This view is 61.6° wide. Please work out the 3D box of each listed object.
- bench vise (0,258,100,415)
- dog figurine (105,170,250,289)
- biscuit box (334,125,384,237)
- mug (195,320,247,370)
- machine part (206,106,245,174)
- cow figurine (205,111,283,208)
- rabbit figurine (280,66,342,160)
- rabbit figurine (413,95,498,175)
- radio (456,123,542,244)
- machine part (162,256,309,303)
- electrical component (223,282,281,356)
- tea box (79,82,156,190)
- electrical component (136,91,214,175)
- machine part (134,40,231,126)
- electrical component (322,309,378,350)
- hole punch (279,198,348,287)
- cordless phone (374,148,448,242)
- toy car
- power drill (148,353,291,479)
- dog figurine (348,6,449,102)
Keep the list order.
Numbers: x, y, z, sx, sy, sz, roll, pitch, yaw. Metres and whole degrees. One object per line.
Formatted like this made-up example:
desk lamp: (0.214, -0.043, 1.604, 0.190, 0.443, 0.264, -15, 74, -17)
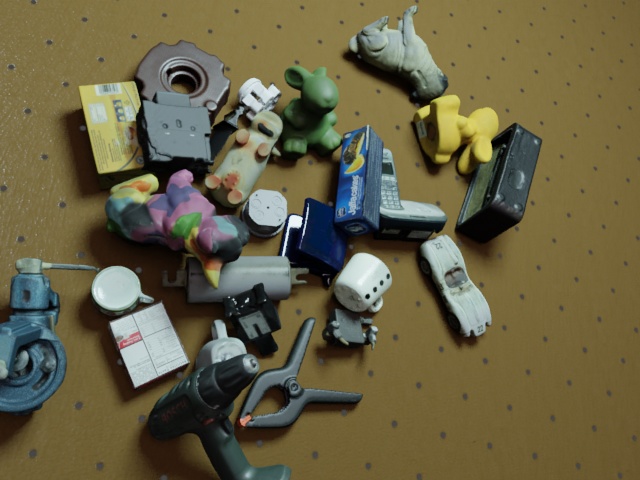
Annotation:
bench vise: (-0.396, 0.130, 0.711, 0.129, 0.241, 0.223, 15, 82, -15)
dog figurine: (-0.218, -0.012, 0.826, 0.191, 0.108, 0.219, -15, 40, -23)
biscuit box: (0.074, -0.109, 0.989, 0.062, 0.059, 0.202, 38, 49, -45)
mug: (-0.148, 0.177, 0.833, 0.081, 0.107, 0.109, 0, 72, -19)
machine part: (-0.187, -0.180, 0.980, 0.039, 0.084, 0.139, 38, 70, -29)
cow figurine: (-0.127, -0.145, 0.966, 0.085, 0.127, 0.195, 30, 79, -4)
rabbit figurine: (-0.007, -0.250, 1.003, 0.121, 0.170, 0.159, -2, 72, -19)
rabbit figurine: (0.304, -0.225, 1.120, 0.173, 0.122, 0.162, -14, 80, -22)
radio: (0.366, -0.117, 1.091, 0.073, 0.131, 0.229, 27, 65, -8)
machine part: (-0.137, 0.066, 0.895, 0.243, 0.079, 0.079, -1, 70, -18)
electrical component: (-0.102, 0.133, 0.877, 0.075, 0.119, 0.048, -24, 40, 2)
tea box: (-0.348, -0.180, 0.926, 0.098, 0.068, 0.169, -11, 75, -21)
electrical component: (-0.244, -0.180, 0.898, 0.115, 0.058, 0.134, -3, 73, -34)
machine part: (-0.256, -0.289, 1.004, 0.179, 0.056, 0.179, 6, 68, -15)
electrical component: (0.054, 0.155, 0.926, 0.102, 0.045, 0.078, 17, 51, -23)
hole punch: (-0.002, -0.003, 0.959, 0.116, 0.092, 0.142, 16, 62, -15)
cordless phone: (0.160, -0.094, 1.048, 0.147, 0.088, 0.184, 3, 65, -16)
toy car: (0.257, 0.087, 1.021, 0.073, 0.056, 0.202, -20, 77, -23)
power drill: (-0.128, 0.274, 0.757, 0.207, 0.232, 0.086, 56, 31, -13)
dog figurine: (0.169, -0.373, 1.155, 0.172, 0.121, 0.190, -20, 95, 10)
